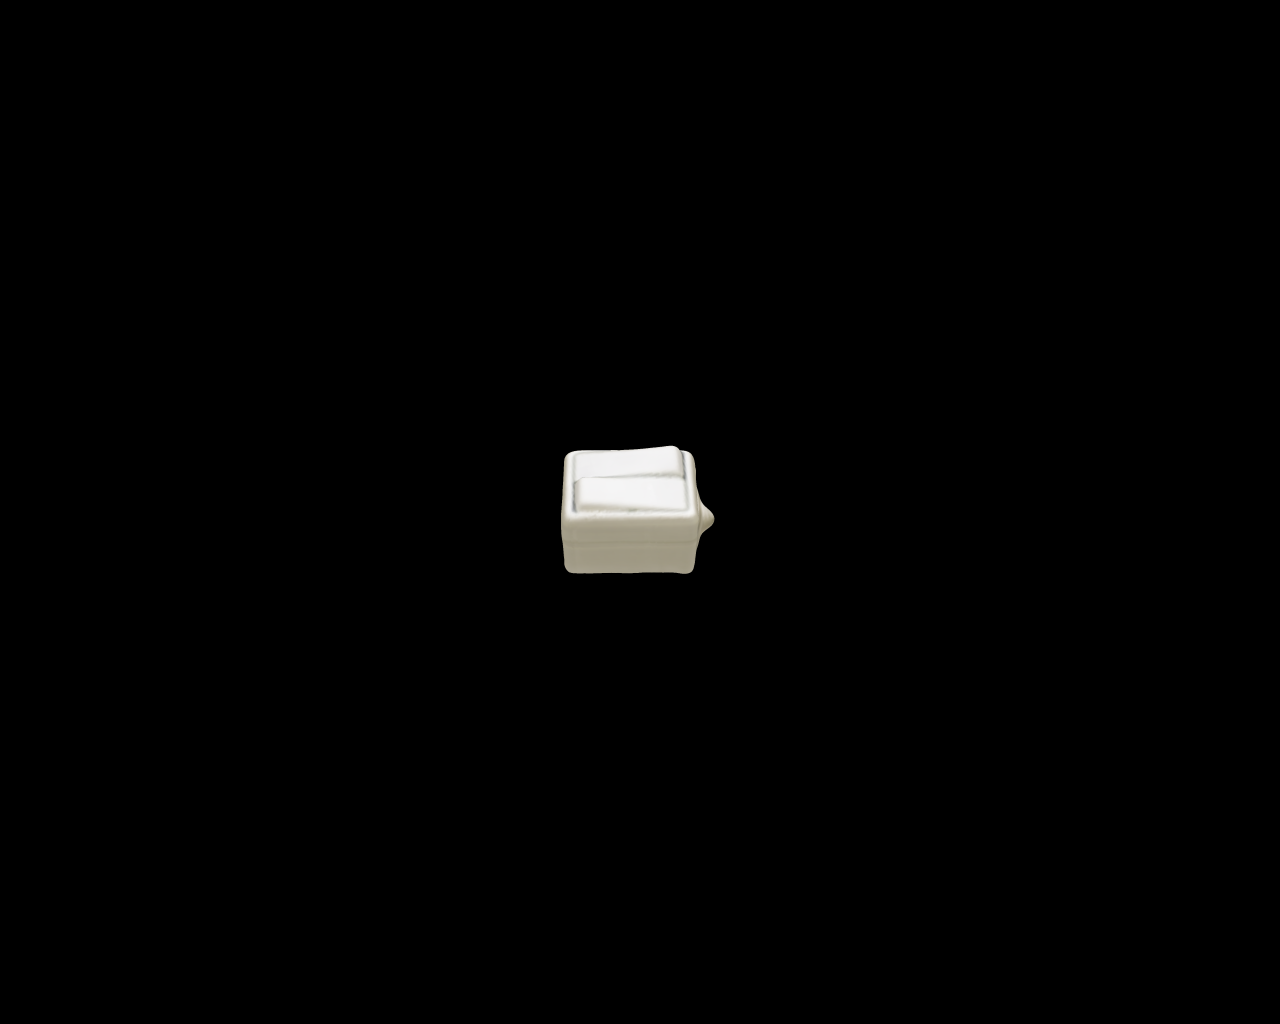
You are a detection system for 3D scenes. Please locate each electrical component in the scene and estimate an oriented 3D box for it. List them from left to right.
[{"bbox_3d":[0.001,-0.003,0.650,0.096,0.062,0.061,0,-43,0],"label":"electrical component"}]
